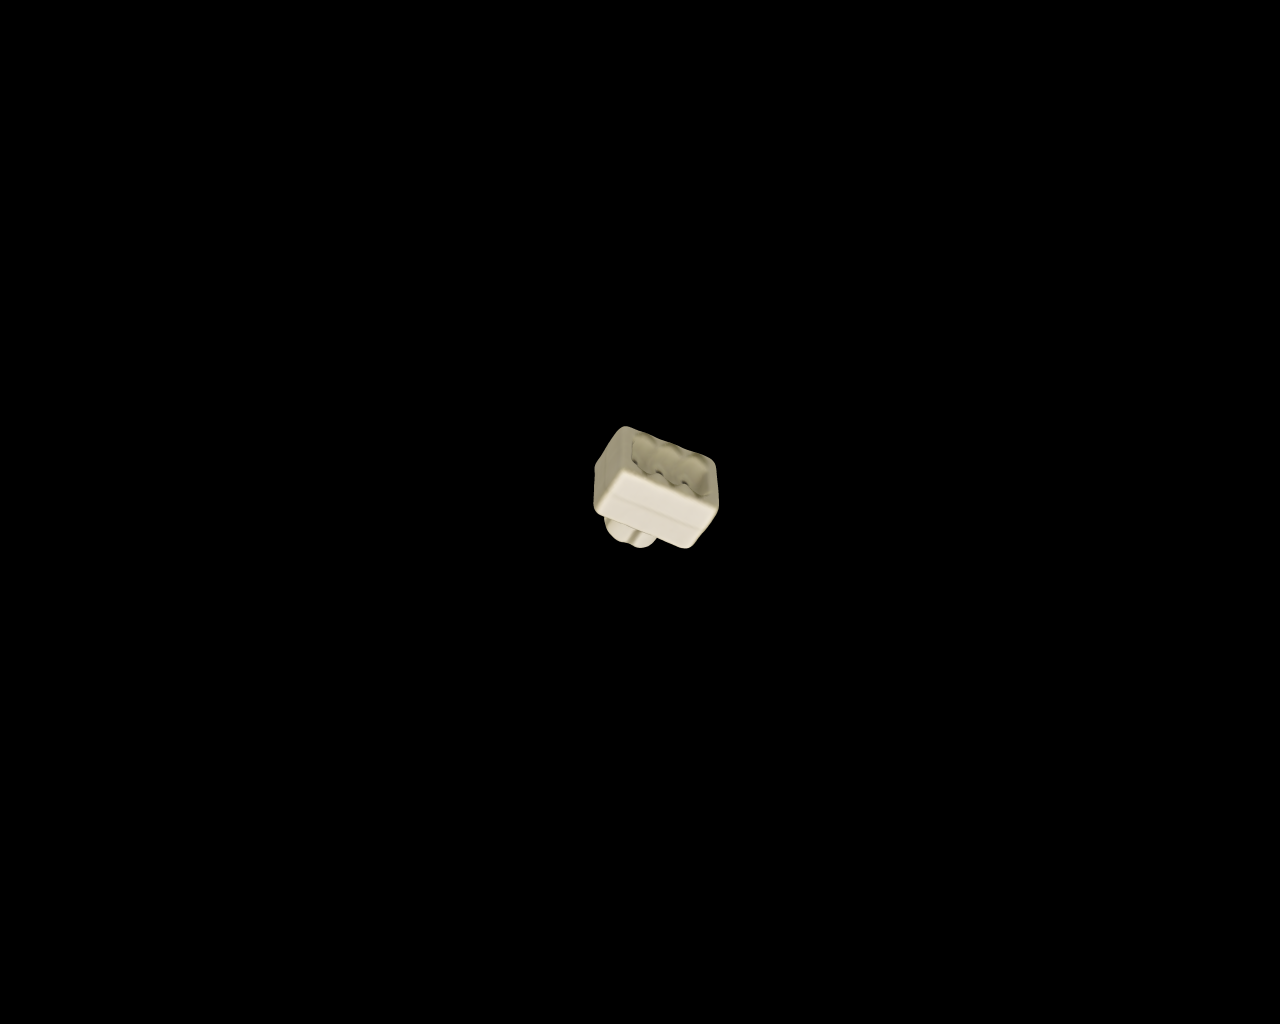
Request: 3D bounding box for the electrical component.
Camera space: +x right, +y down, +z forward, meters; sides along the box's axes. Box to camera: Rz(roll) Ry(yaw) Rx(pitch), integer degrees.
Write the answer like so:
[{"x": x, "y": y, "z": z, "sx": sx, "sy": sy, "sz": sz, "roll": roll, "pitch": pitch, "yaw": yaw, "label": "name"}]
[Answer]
[{"x": 0.001, "y": -0.003, "z": 0.650, "sx": 0.066, "sy": 0.076, "sz": 0.047, "roll": 22, "pitch": 38, "yaw": -18, "label": "electrical component"}]
